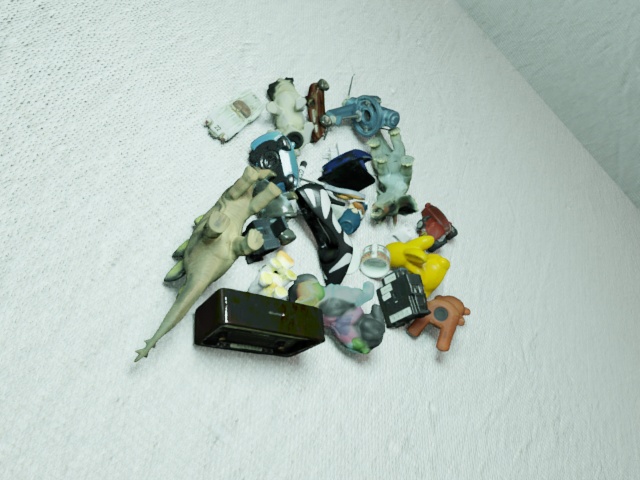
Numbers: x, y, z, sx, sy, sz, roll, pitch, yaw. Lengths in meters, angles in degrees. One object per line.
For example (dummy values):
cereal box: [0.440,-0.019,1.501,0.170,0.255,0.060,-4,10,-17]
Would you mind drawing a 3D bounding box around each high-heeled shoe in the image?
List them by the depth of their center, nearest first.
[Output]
high-heeled shoe: [-0.003,-0.004,1.231,0.145,0.086,0.248,8,82,-37]

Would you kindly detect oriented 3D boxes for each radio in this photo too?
radio: [-0.116,0.162,1.014,0.229,0.131,0.073,18,53,-34]

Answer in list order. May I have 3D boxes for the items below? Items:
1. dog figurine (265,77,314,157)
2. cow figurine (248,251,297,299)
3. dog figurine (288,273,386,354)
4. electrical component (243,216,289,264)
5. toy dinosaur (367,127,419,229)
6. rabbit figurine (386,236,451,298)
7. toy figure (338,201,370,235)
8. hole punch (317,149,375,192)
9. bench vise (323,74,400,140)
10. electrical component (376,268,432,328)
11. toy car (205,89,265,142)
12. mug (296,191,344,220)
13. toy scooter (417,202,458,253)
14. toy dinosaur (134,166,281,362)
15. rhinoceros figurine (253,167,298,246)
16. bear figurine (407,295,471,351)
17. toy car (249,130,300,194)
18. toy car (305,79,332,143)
dog figurine: [-0.081,-0.326,1.413,0.121,0.172,0.191,0,29,-5]
cow figurine: [-0.103,0.089,1.117,0.068,0.098,0.167,42,24,-7]
dog figurine: [0.021,0.163,1.164,0.219,0.108,0.191,0,67,-38]
electrical component: [-0.119,-0.007,1.133,0.048,0.119,0.075,-14,76,-47]
toy dinosaur: [0.209,-0.197,1.561,0.405,0.131,0.191,-85,169,-52]
rabbit figurine: [0.244,0.061,1.419,0.173,0.162,0.122,28,58,-2]
toy figure: [0.089,-0.066,1.401,0.057,0.064,0.154,51,31,-10]
hole punch: [0.076,-0.193,1.432,0.115,0.142,0.092,35,45,-40]
bench vise: [0.102,-0.370,1.556,0.240,0.128,0.224,-19,47,-35]
electrical component: [0.204,0.140,1.335,0.058,0.115,0.134,9,60,-42]
toy car: [-0.203,-0.302,1.299,0.073,0.056,0.202,46,42,-9]
mug: [0.000,-0.091,1.339,0.107,0.081,0.110,26,20,-36]
toy scooter: [0.340,-0.045,1.614,0.184,0.075,0.135,-28,84,-51]
toy dinosaur: [-0.195,0.013,0.989,0.105,0.198,0.471,41,43,-16]
rhinoceros figurine: [-0.112,-0.075,1.193,0.190,0.112,0.073,54,21,20]
bear figurine: [0.322,0.207,1.421,0.120,0.132,0.195,27,3,19]
toy car: [-0.093,-0.174,1.285,0.103,0.109,0.161,-7,77,-64]
toy car: [-0.012,-0.358,1.488,0.053,0.089,0.202,22,52,-32]
